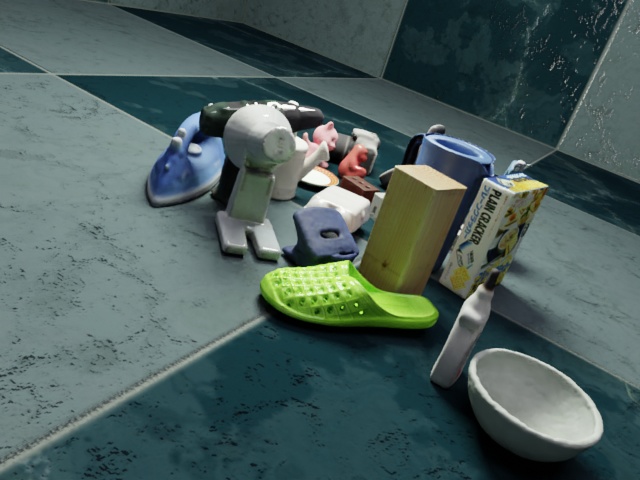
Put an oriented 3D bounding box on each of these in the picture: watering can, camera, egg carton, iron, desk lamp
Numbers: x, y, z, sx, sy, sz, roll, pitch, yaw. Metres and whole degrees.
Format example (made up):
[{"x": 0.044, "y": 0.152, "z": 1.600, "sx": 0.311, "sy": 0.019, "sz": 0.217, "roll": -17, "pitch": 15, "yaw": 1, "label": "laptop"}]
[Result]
[{"x": -0.068, "y": -0.189, "z": 1.179, "sx": 0.173, "sy": 0.194, "sz": 0.100, "roll": 0, "pitch": 30, "yaw": -35, "label": "watering can"}, {"x": 0.085, "y": -0.254, "z": 1.534, "sx": 0.137, "sy": 0.101, "sz": 0.143, "roll": 16, "pitch": 25, "yaw": -6, "label": "camera"}, {"x": 0.035, "y": -0.051, "z": 1.114, "sx": 0.107, "sy": 0.069, "sz": 0.150, "roll": 24, "pitch": 25, "yaw": 13, "label": "egg carton"}, {"x": -0.249, "y": -0.168, "z": 1.073, "sx": 0.118, "sy": 0.141, "sz": 0.258, "roll": 18, "pitch": 25, "yaw": -2, "label": "iron"}, {"x": -0.102, "y": -0.108, "z": 0.964, "sx": 0.118, "sy": 0.213, "sz": 0.202, "roll": 8, "pitch": 27, "yaw": -22, "label": "desk lamp"}]

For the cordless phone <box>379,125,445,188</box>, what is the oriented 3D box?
[{"x": 0.240, "y": -0.207, "z": 1.441, "sx": 0.093, "sy": 0.185, "sz": 0.148, "roll": 35, "pitch": 29, "yaw": 33, "label": "cordless phone"}]

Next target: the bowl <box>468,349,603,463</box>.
[{"x": 0.251, "y": 0.214, "z": 0.706, "sx": 0.167, "sy": 0.075, "sz": 0.167, "roll": 15, "pitch": 25, "yaw": -7, "label": "bowl"}]

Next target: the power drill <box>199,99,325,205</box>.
[{"x": -0.121, "y": -0.168, "z": 1.081, "sx": 0.230, "sy": 0.208, "sz": 0.075, "roll": 5, "pitch": 27, "yaw": -26, "label": "power drill"}]

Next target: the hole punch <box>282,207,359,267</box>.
[{"x": 0.009, "y": 0.003, "z": 0.956, "sx": 0.109, "sy": 0.091, "sz": 0.100, "roll": -5, "pitch": 33, "yaw": -40, "label": "hole punch"}]

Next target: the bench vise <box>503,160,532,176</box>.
[{"x": 0.380, "y": -0.087, "z": 1.248, "sx": 0.121, "sy": 0.220, "sz": 0.207, "roll": 15, "pitch": 25, "yaw": -7, "label": "bench vise"}]

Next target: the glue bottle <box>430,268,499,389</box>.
[{"x": 0.199, "y": 0.112, "z": 0.762, "sx": 0.037, "sy": 0.173, "sz": 0.078, "roll": 26, "pitch": 26, "yaw": 18, "label": "glue bottle"}]

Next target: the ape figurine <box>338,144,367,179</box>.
[{"x": 0.090, "y": -0.192, "z": 1.417, "sx": 0.076, "sy": 0.092, "sz": 0.078, "roll": 18, "pitch": 24, "yaw": -1, "label": "ape figurine"}]

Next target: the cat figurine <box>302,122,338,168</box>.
[{"x": -0.005, "y": -0.244, "z": 1.429, "sx": 0.067, "sy": 0.118, "sz": 0.128, "roll": 35, "pitch": 29, "yaw": 32, "label": "cat figurine"}]
